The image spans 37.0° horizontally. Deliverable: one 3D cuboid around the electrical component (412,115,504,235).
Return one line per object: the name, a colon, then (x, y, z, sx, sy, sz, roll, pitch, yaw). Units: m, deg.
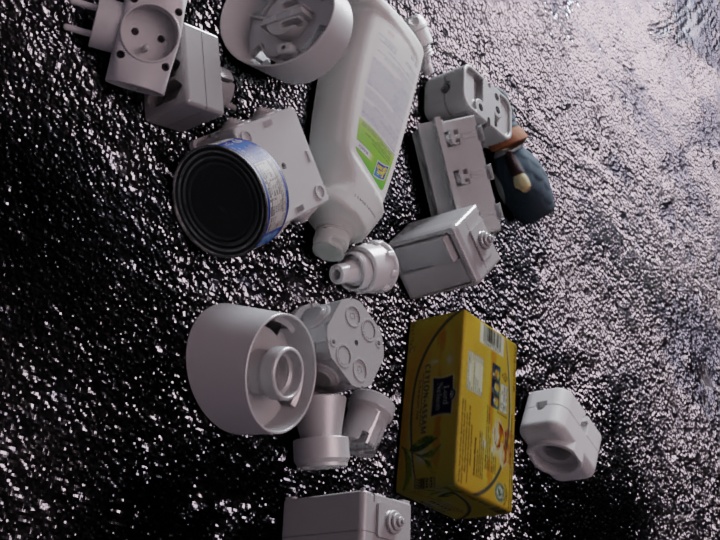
electrical component: (0.099, -0.089, 1.080, 0.078, 0.063, 0.121, 133, -56, -84)

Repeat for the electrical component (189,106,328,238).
electrical component: (-0.078, -0.077, 0.861, 0.100, 0.048, 0.099, -33, 105, -53)

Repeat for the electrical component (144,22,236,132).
electrical component: (-0.123, -0.142, 0.826, 0.077, 0.047, 0.065, 12, 68, -52)

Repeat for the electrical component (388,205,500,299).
electrical component: (0.082, -0.016, 1.012, 0.061, 0.096, 0.061, -43, 112, -48)

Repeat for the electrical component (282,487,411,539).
electrical component: (-0.006, 0.203, 0.813, 0.062, 0.096, 0.061, 28, 56, -45)

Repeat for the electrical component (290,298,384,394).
electrical component: (-0.022, 0.064, 0.881, 0.080, 0.051, 0.080, 24, 59, -47)

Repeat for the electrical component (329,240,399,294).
electrical component: (0.000, 0.000, 0.942, 0.062, 0.048, 0.048, -11, 86, -47)

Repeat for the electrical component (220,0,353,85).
electrical component: (-0.058, -0.206, 0.898, 0.064, 0.099, 0.099, 27, 57, -53)

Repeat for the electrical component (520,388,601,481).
electrical component: (0.215, 0.181, 1.155, 0.095, 0.054, 0.059, 52, 41, -28)

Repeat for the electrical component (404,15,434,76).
electrical component: (0.060, -0.231, 1.116, 0.035, 0.035, 0.061, -45, 116, -50)

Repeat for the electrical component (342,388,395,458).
electrical component: (0.004, 0.129, 0.904, 0.040, 0.040, 0.046, 48, 49, -32)

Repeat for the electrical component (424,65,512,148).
electrical component: (0.112, -0.169, 1.140, 0.095, 0.059, 0.053, 30, 55, -44)

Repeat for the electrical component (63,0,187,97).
electrical component: (-0.170, -0.172, 0.768, 0.079, 0.044, 0.077, 14, 91, -18)

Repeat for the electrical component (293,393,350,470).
electrical component: (-0.031, 0.128, 0.851, 0.045, 0.045, 0.055, 15, 66, -50)

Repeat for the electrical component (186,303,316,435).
electrical component: (-0.079, 0.075, 0.810, 0.099, 0.064, 0.099, -2, 92, -58)
